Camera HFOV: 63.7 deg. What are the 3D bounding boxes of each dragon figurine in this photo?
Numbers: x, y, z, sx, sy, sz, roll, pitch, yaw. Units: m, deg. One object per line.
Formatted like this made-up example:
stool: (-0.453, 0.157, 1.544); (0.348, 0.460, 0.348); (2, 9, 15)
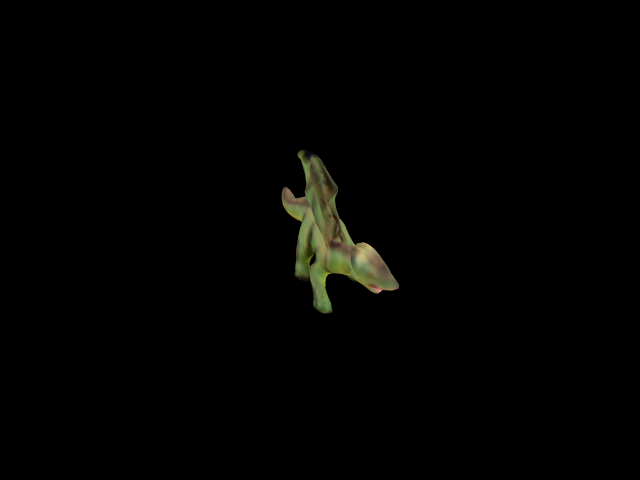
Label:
dragon figurine: (0.003, -0.043, 0.850); (0.123, 0.237, 0.418); (-19, 47, -18)
